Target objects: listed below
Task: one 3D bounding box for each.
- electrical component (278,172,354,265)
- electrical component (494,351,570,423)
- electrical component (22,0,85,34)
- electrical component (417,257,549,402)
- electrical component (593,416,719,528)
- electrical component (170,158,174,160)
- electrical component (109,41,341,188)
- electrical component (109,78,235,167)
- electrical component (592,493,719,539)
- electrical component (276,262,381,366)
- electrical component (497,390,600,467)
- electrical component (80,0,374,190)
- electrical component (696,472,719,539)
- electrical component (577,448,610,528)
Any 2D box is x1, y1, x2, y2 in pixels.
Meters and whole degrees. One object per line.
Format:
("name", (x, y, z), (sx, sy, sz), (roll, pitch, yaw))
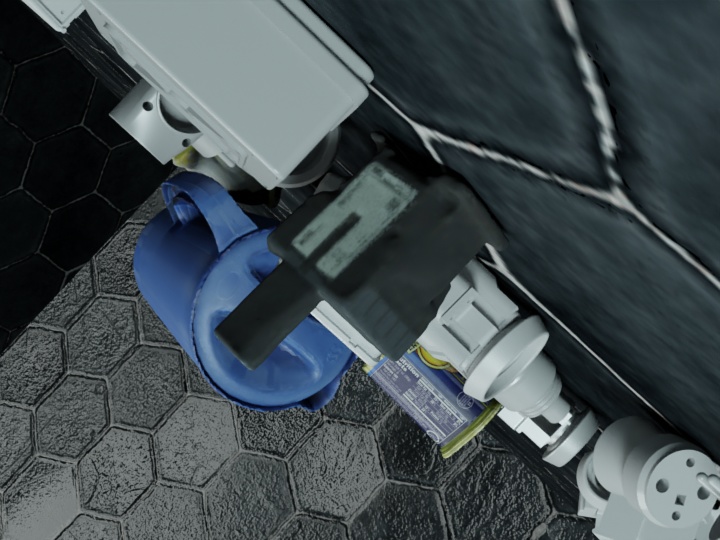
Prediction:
("electrical component", (0.007, -0.014, 0.563), (0.062, 0.061, 0.096), (30, -175, 9))
("electrical component", (0.108, 0.073, 0.687), (0.062, 0.043, 0.043), (42, 177, -19))
("electrical component", (-0.189, -0.194, 0.608), (0.061, 0.061, 0.096), (41, 176, 27))
("electrical component", (0.065, 0.034, 0.586), (0.057, 0.058, 0.078), (44, 177, 19))
("electrical component", (0.153, 0.104, 0.556), (0.045, 0.045, 0.055), (44, 176, -16))
("electrical component", (-0.159, -0.131, 1.004), (0.044, 0.065, 0.044), (43, 176, 3))
("electrical component", (-0.073, -0.099, 0.543), (0.138, 0.052, 0.074), (44, 176, -18))
("electrical component", (-0.095, -0.094, 0.643), (0.079, 0.077, 0.044), (44, 177, -34))
("electrical component", (0.199, 0.171, 0.675), (0.063, 0.078, 0.121), (12, 158, 36))
("electrical component", (0.000, 0.000, 0.697), (0.100, 0.048, 0.099), (43, -154, -10))
("electrical component", (0.129, 0.100, 0.735), (0.055, 0.048, 0.066), (43, -167, 7))
("electrical component", (-0.056, -0.089, 0.443), (0.109, 0.056, 0.109), (43, 176, -7))
("electrical component", (0.172, 0.112, 0.442), (0.079, 0.044, 0.077), (42, 176, 8))
("electrical component", (0.179, 0.153, 0.773), (0.048, 0.066, 0.055), (7, 159, 10))
